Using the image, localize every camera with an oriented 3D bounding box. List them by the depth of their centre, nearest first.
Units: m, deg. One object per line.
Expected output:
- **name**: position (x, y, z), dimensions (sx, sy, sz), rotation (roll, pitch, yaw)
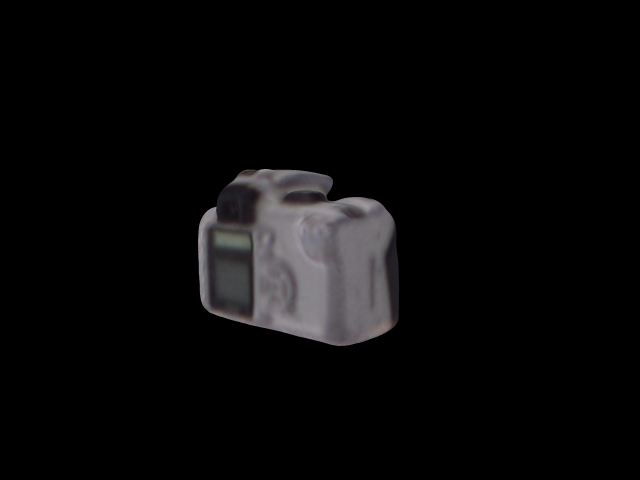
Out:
- **camera**: position (0.004, 0.001, 0.400), dimensions (0.142, 0.101, 0.137), rotation (6, 9, 43)
